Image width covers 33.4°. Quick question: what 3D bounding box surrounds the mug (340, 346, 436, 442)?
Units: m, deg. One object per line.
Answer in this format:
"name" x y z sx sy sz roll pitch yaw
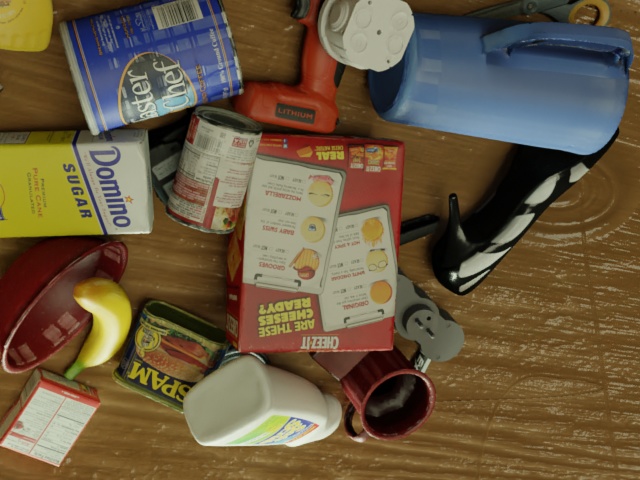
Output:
"mug" 0.067 0.178 1.224 0.093 0.082 0.117 27 102 -31

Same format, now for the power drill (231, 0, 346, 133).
"power drill" -0.023 -0.203 1.013 0.184 0.057 0.188 9 111 -26

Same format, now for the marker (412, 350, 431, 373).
"marker" 0.118 0.151 1.268 0.020 0.020 0.121 19 106 -29

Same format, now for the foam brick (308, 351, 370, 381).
"foam brick" 0.024 0.105 1.188 0.078 0.053 0.051 -45 123 5

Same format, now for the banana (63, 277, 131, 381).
"banana" -0.213 0.081 1.044 0.069 0.037 0.198 -47 169 -33

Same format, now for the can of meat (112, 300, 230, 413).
"can of meat" -0.151 0.120 1.105 0.102 0.057 0.084 25 102 0

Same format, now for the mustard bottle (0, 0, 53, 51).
"mustard bottle" -0.262 -0.258 0.888 0.096 0.058 0.192 5 112 -22

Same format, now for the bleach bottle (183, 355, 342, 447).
"bleach bottle" -0.038 0.181 1.139 0.103 0.068 0.250 -32 156 18

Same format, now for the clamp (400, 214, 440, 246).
"clamp" 0.042 -0.009 1.145 0.171 0.039 0.120 -40 116 -11

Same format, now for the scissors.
"scissors" 0.231 -0.234 1.128 0.201 0.016 0.096 -30 122 -6

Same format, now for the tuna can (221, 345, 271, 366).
"tuna can" -0.096 0.146 1.169 0.086 0.034 0.086 -9 117 -18

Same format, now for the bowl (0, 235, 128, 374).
"bowl" -0.258 0.048 1.013 0.055 0.162 0.162 40 98 11

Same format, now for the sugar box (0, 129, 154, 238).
"sugar box" -0.244 -0.051 0.978 0.176 0.048 0.093 -1 116 -1

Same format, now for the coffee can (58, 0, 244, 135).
"coffee can" -0.149 -0.161 0.948 0.140 0.103 0.103 -17 120 -8

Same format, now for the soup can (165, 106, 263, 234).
"soup can" -0.098 -0.065 0.988 0.068 0.069 0.102 9 109 -26

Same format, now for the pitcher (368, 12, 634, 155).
"pitcher" 0.181 -0.166 1.069 0.242 0.145 0.149 3 116 -21

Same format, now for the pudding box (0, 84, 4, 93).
"pudding box" -0.344 -0.131 0.908 0.113 0.039 0.090 40 97 -7

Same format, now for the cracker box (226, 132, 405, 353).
"cracker box" -0.007 0.001 1.071 0.164 0.072 0.214 1 97 -17

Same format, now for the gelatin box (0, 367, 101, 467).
"gelatin box" -0.284 0.185 1.114 0.073 0.030 0.089 28 102 -32
